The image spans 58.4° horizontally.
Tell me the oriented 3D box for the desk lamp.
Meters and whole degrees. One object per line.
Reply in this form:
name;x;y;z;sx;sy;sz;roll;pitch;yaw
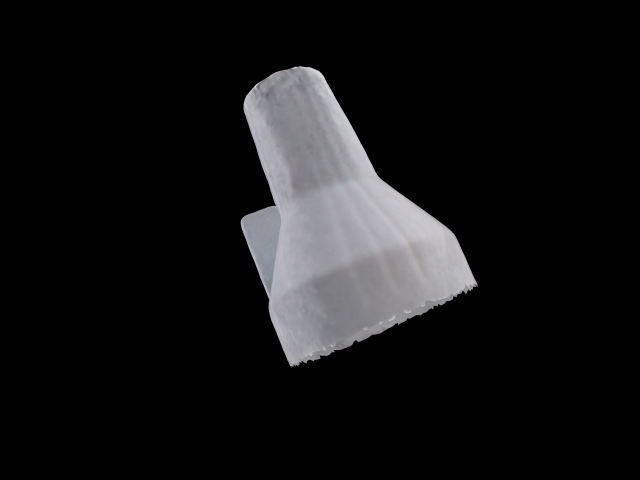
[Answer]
desk lamp;0.004;0.001;0.400;0.118;0.214;0.203;-21;62;-11
